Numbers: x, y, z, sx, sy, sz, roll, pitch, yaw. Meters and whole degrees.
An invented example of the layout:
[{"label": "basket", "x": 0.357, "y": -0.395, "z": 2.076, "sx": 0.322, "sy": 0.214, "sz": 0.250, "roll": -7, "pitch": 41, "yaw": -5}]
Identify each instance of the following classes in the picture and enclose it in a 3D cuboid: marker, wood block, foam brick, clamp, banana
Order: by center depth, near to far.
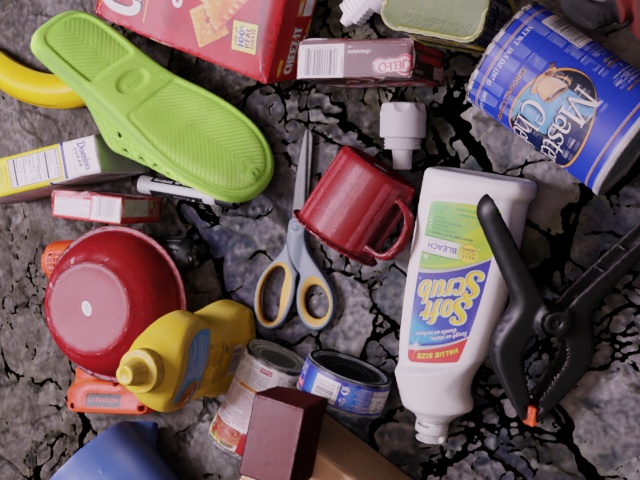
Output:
[{"label": "clamp", "x": 0.209, "y": 0.061, "z": 0.925, "sx": 0.164, "sy": 0.036, "sz": 0.210, "roll": 0, "pitch": 108, "yaw": -6}, {"label": "foam brick", "x": -0.033, "y": 0.175, "z": 0.952, "sx": 0.051, "sy": 0.053, "sz": 0.078, "roll": 14, "pitch": 96, "yaw": 23}, {"label": "wood block", "x": 0.035, "y": 0.256, "z": 1.003, "sx": 0.206, "sy": 0.090, "sz": 0.091, "roll": 35, "pitch": 106, "yaw": 19}, {"label": "marker", "x": -0.133, "y": -0.049, "z": 1.100, "sx": 0.121, "sy": 0.020, "sz": 0.020, "roll": 11, "pitch": 97, "yaw": 23}, {"label": "banana", "x": -0.296, "y": -0.177, "z": 1.159, "sx": 0.198, "sy": 0.037, "sz": 0.069, "roll": 5, "pitch": 77, "yaw": 22}]

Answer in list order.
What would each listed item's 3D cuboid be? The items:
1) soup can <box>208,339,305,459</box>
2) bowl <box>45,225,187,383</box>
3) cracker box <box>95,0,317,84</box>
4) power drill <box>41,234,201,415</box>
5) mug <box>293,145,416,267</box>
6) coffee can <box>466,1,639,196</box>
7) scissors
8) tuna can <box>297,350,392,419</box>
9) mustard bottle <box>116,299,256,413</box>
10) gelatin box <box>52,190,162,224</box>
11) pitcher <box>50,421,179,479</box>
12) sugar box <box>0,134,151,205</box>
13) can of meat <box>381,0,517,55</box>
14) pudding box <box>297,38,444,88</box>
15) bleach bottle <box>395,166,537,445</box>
[{"label": "soup can", "x": -0.061, "y": 0.158, "z": 1.053, "sx": 0.069, "sy": 0.068, "sz": 0.102, "roll": 29, "pitch": 103, "yaw": 20}, {"label": "bowl", "x": -0.217, "y": 0.066, "z": 1.064, "sx": 0.162, "sy": 0.055, "sz": 0.162, "roll": 1, "pitch": 92, "yaw": 20}, {"label": "cracker box", "x": -0.106, "y": -0.264, "z": 1.034, "sx": 0.214, "sy": 0.072, "sz": 0.164, "roll": 24, "pitch": 113, "yaw": 21}, {"label": "power drill", "x": -0.204, "y": 0.087, "z": 1.121, "sx": 0.185, "sy": 0.057, "sz": 0.187, "roll": -3, "pitch": 90, "yaw": 24}, {"label": "mug", "x": 0.042, "y": -0.028, "z": 0.980, "sx": 0.117, "sy": 0.093, "sz": 0.081, "roll": 43, "pitch": 105, "yaw": 42}, {"label": "coffee can", "x": 0.209, "y": -0.119, "z": 0.896, "sx": 0.140, "sy": 0.102, "sz": 0.103, "roll": 39, "pitch": 107, "yaw": 18}, {"label": "scissors", "x": -0.007, "y": 0.001, "z": 1.048, "sx": 0.096, "sy": 0.016, "sz": 0.202, "roll": 25, "pitch": 102, "yaw": 20}, {"label": "tuna can", "x": 0.023, "y": 0.135, "z": 1.003, "sx": 0.086, "sy": 0.086, "sz": 0.034, "roll": 22, "pitch": 100, "yaw": 21}, {"label": "mustard bottle", "x": -0.131, "y": 0.113, "z": 1.013, "sx": 0.058, "sy": 0.191, "sz": 0.096, "roll": 23, "pitch": 102, "yaw": 21}, {"label": "gelatin box", "x": -0.222, "y": -0.035, "z": 1.111, "sx": 0.089, "sy": 0.073, "sz": 0.030, "roll": 7, "pitch": 95, "yaw": 24}, {"label": "pitcher", "x": -0.173, "y": 0.318, "z": 1.077, "sx": 0.243, "sy": 0.144, "sz": 0.149, "roll": 45, "pitch": 113, "yaw": 12}, {"label": "sugar box", "x": -0.278, "y": -0.074, "z": 1.124, "sx": 0.176, "sy": 0.093, "sz": 0.048, "roll": -13, "pitch": 88, "yaw": 24}, {"label": "can of meat", "x": 0.113, "y": -0.201, "z": 0.945, "sx": 0.102, "sy": 0.083, "sz": 0.057, "roll": 15, "pitch": 99, "yaw": 23}, {"label": "pudding box", "x": 0.048, "y": -0.160, "z": 0.974, "sx": 0.114, "sy": 0.089, "sz": 0.039, "roll": 5, "pitch": 93, "yaw": 24}, {"label": "bleach bottle", "x": 0.126, "y": 0.064, "z": 0.967, "sx": 0.103, "sy": 0.068, "sz": 0.251, "roll": 11, "pitch": 100, "yaw": 23}]
